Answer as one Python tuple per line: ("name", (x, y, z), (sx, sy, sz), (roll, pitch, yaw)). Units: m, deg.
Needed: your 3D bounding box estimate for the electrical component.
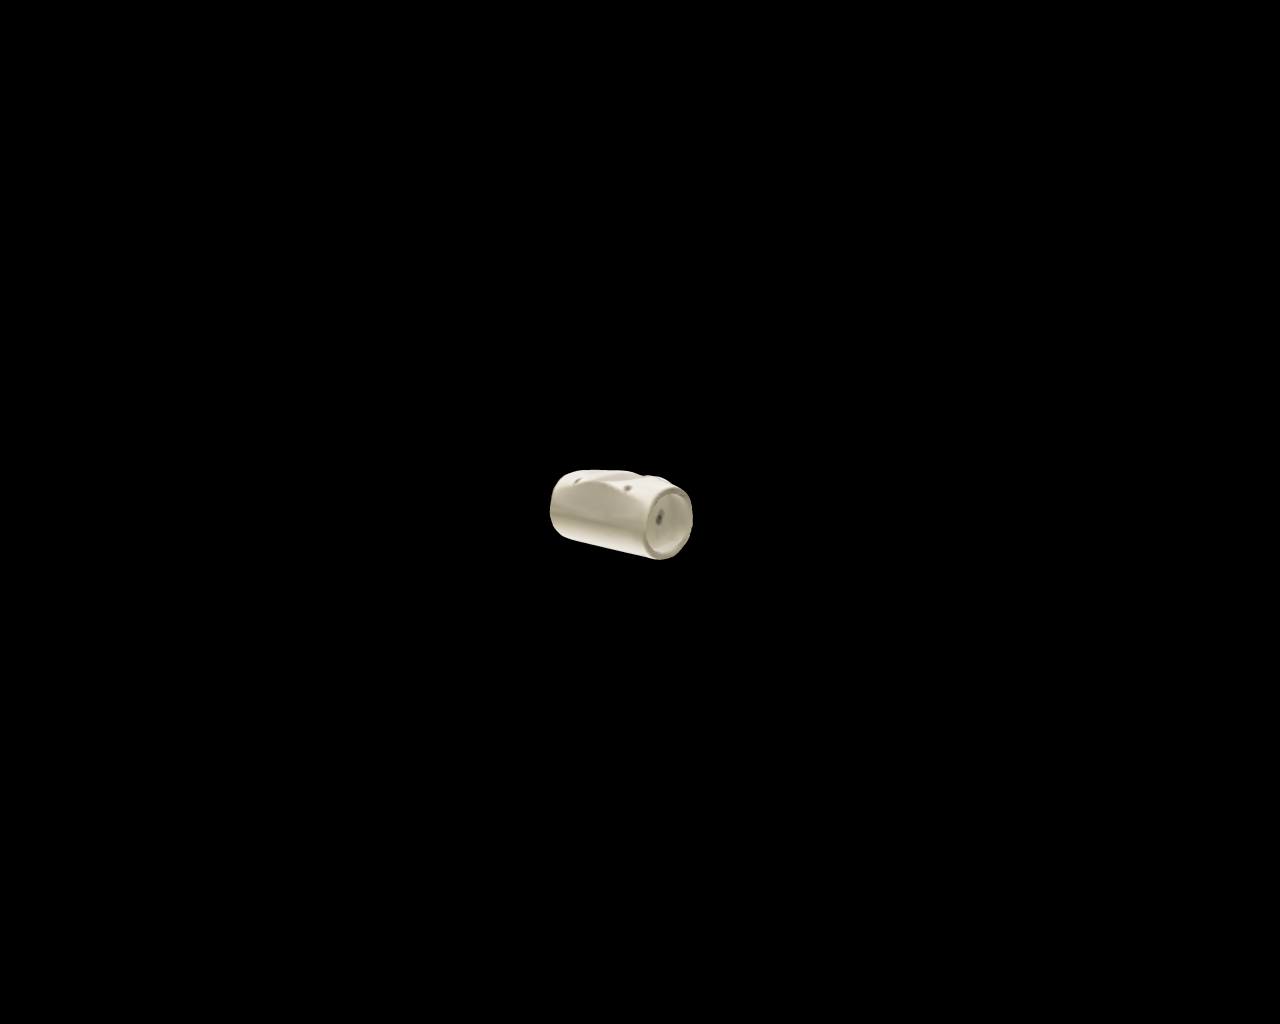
("electrical component", (0.001, -0.003, 0.650), (0.077, 0.043, 0.079), (11, 17, 42))
